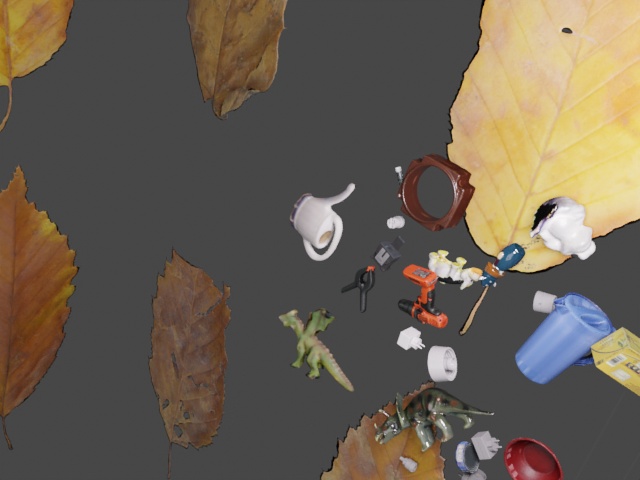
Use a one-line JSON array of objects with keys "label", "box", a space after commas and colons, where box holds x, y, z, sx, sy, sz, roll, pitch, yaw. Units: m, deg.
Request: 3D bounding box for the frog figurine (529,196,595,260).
[{"label": "frog figurine", "box": [0.630, -0.031, 1.311, 0.159, 0.124, 0.135, 26, 110, -3]}]

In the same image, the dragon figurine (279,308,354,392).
[{"label": "dragon figurine", "box": [-0.005, 0.381, 1.949, 0.412, 0.122, 0.241, 17, 100, 38]}]

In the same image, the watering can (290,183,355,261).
[{"label": "watering can", "box": [0.006, -0.093, 1.854, 0.227, 0.104, 0.341, 39, 122, 32]}]
